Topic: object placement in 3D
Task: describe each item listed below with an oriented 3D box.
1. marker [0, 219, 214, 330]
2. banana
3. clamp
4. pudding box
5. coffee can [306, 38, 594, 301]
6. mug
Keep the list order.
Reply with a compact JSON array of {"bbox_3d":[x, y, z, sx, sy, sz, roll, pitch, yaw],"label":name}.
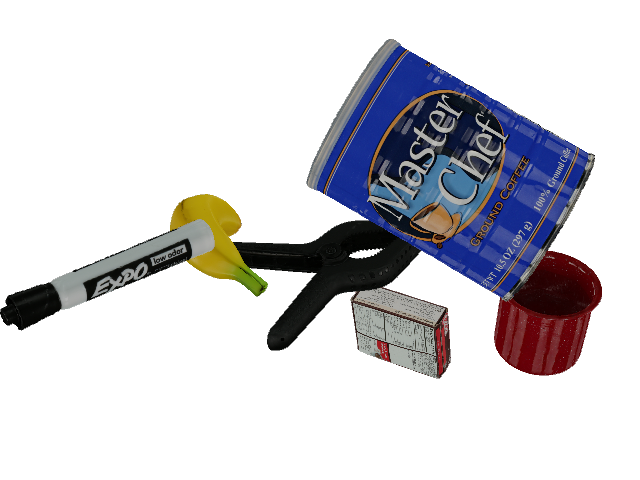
[{"bbox_3d":[-0.111,0.017,0.563,0.120,0.020,0.020,-24,12,-30],"label":"marker"},{"bbox_3d":[-0.084,-0.004,0.812,0.069,0.037,0.198,44,5,-17],"label":"banana"},{"bbox_3d":[0.011,0.031,1.050,0.209,0.036,0.165,-14,39,-11],"label":"clamp"},{"bbox_3d":[0.094,0.104,1.241,0.114,0.090,0.039,16,46,25],"label":"pudding box"},{"bbox_3d":[0.077,-0.042,0.643,0.140,0.103,0.103,31,2,4],"label":"coffee can"},{"bbox_3d":[0.200,0.062,0.987,0.093,0.081,0.117,-12,41,-16],"label":"mug"}]
